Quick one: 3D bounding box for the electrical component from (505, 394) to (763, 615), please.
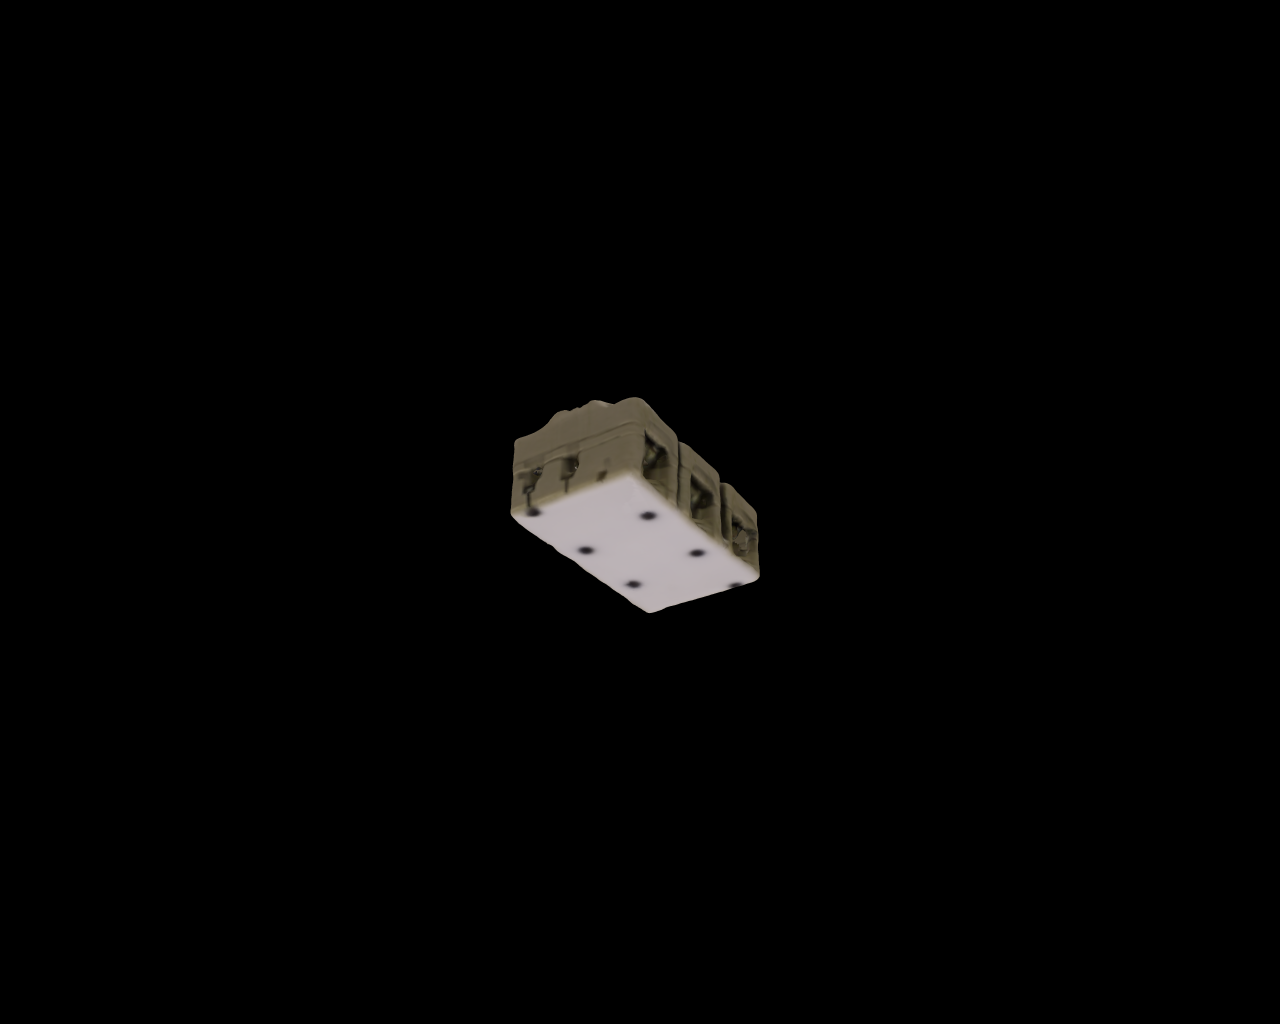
[{"bbox_3d":[0.001,-0.003,0.650,0.089,0.062,0.150,-18,-35,27],"label":"electrical component"}]
